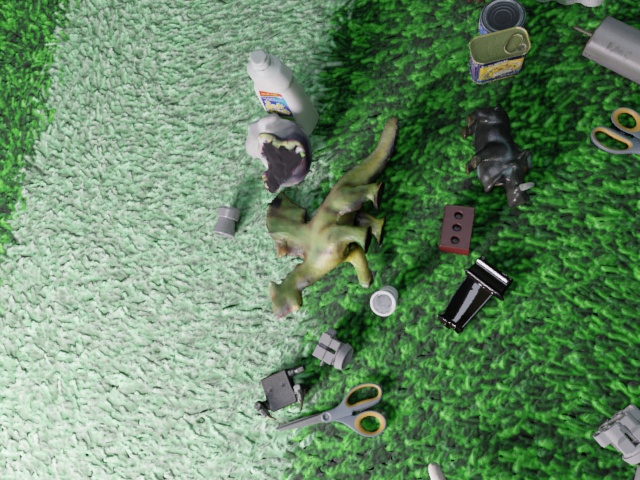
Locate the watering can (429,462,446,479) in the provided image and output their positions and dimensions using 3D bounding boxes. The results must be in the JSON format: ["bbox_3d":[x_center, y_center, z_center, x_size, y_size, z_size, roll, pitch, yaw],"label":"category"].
[{"bbox_3d":[0.282,0.500,0.741,0.224,0.103,0.352,-11,74,10],"label":"watering can"}]

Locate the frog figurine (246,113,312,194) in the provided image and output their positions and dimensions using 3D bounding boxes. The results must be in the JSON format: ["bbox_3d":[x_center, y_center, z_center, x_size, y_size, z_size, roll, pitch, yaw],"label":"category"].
[{"bbox_3d":[-0.080,-0.180,0.999,0.122,0.135,0.162,-27,29,3],"label":"frog figurine"}]

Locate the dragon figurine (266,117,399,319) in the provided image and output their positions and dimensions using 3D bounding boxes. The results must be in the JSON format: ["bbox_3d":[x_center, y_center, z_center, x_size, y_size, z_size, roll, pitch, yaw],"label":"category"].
[{"bbox_3d":[0.003,-0.048,0.956,0.243,0.120,0.417,6,69,23],"label":"dragon figurine"}]
